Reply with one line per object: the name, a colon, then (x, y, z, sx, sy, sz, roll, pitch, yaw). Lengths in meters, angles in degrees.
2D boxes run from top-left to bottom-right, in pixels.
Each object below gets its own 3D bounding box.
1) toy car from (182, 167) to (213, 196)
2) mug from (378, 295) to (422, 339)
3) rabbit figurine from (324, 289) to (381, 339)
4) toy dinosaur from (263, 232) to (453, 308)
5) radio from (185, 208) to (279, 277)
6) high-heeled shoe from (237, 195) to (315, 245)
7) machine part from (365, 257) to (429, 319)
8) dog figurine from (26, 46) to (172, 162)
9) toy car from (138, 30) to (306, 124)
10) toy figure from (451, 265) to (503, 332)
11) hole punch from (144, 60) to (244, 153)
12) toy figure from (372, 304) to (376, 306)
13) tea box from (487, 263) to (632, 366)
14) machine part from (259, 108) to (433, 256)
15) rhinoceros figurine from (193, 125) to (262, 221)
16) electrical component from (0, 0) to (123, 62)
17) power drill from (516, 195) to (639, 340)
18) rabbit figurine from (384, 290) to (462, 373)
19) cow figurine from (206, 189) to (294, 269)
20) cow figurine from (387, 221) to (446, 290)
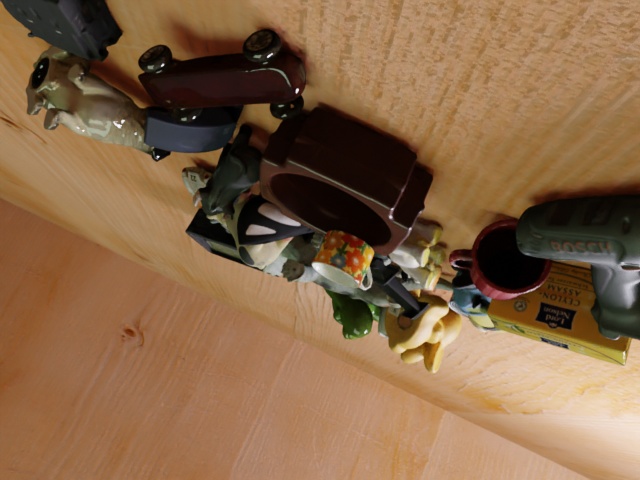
toy car: (-0.196, -0.078, 1.040, 0.074, 0.056, 0.201, 18, 162, 26)
mug: (0.174, 0.164, 1.138, 0.109, 0.107, 0.081, 33, 163, -14)
rabbit figurine: (0.081, 0.144, 1.173, 0.170, 0.121, 0.159, -91, -23, -81)
toy dinosaur: (0.051, 0.052, 0.985, 0.405, 0.131, 0.192, 21, 176, -1)
radio: (-0.193, 0.003, 1.250, 0.230, 0.073, 0.131, 15, 161, 30)
high-heeled shoe: (-0.002, -0.002, 0.827, 0.248, 0.145, 0.086, 32, 162, -15)
machine part: (0.115, 0.073, 0.850, 0.138, 0.039, 0.084, 46, 163, -21)
dog figurine: (-0.323, -0.201, 0.815, 0.190, 0.121, 0.172, 20, -151, -54)
toy car: (-0.108, -0.176, 0.587, 0.202, 0.053, 0.089, 4, 148, 26)
toy figure: (0.262, 0.091, 0.840, 0.089, 0.082, 0.180, 15, 158, 38)
hole punch: (-0.172, -0.158, 0.715, 0.116, 0.092, 0.142, 26, 160, -14)
toy figure: (0.074, 0.081, 1.095, 0.058, 0.064, 0.155, -8, -150, -40)
tea box: (0.322, 0.088, 0.711, 0.170, 0.098, 0.068, 13, 159, 33)
machine part: (0.028, -0.069, 0.688, 0.201, 0.087, 0.201, 26, 165, 2)
rhinoceros figurine: (-0.128, -0.089, 0.802, 0.073, 0.112, 0.190, 29, 152, -19)
electrical component: (-0.309, -0.276, 0.612, 0.115, 0.058, 0.134, 20, 163, 12)
power drill: (0.330, 0.035, 0.545, 0.232, 0.086, 0.207, 10, 155, 49)
rabbit figurine: (0.218, 0.175, 1.059, 0.173, 0.162, 0.122, 11, 179, -42)
cow figurine: (-0.127, -0.034, 0.923, 0.085, 0.195, 0.127, 0, 137, -37)
cow figurine: (0.140, 0.024, 0.835, 0.098, 0.068, 0.167, 24, 161, 26)
